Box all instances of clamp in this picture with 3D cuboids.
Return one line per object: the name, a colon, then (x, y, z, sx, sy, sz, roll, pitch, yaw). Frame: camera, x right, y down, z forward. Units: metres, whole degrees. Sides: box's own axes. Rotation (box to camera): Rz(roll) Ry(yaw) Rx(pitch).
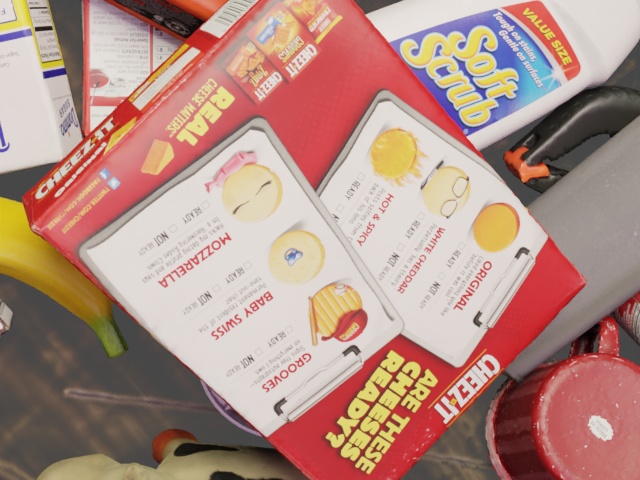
clamp: (0.198, -0.048, 0.641, 0.171, 0.039, 0.120, -17, 106, -3)

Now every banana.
banana: (-0.170, 0.007, 0.526, 0.037, 0.069, 0.197, -35, 145, 29)

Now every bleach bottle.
bleach bottle: (0.081, -0.103, 0.592, 0.250, 0.068, 0.102, -28, 105, -11)

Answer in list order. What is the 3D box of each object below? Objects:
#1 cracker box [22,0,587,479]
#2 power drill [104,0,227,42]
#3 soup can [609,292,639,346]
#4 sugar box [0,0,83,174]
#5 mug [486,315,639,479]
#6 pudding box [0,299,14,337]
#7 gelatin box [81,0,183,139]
cracker box: (-0.003, 0.001, 0.500, 0.164, 0.072, 0.213, -45, 114, -3)
power drill: (-0.067, -0.205, 0.521, 0.184, 0.057, 0.187, 26, 79, -18)
soup can: (0.213, 0.042, 0.617, 0.068, 0.102, 0.068, -11, 124, -17)
sugar box: (-0.183, -0.118, 0.522, 0.093, 0.048, 0.176, -9, 104, 7)
mug: (0.154, 0.099, 0.620, 0.093, 0.081, 0.117, 17, 75, -2)
pudding box: (-0.229, 0.031, 0.548, 0.090, 0.039, 0.113, -41, 104, -6)
gelatin box: (-0.089, -0.097, 0.566, 0.073, 0.030, 0.089, -1, 99, -15)
